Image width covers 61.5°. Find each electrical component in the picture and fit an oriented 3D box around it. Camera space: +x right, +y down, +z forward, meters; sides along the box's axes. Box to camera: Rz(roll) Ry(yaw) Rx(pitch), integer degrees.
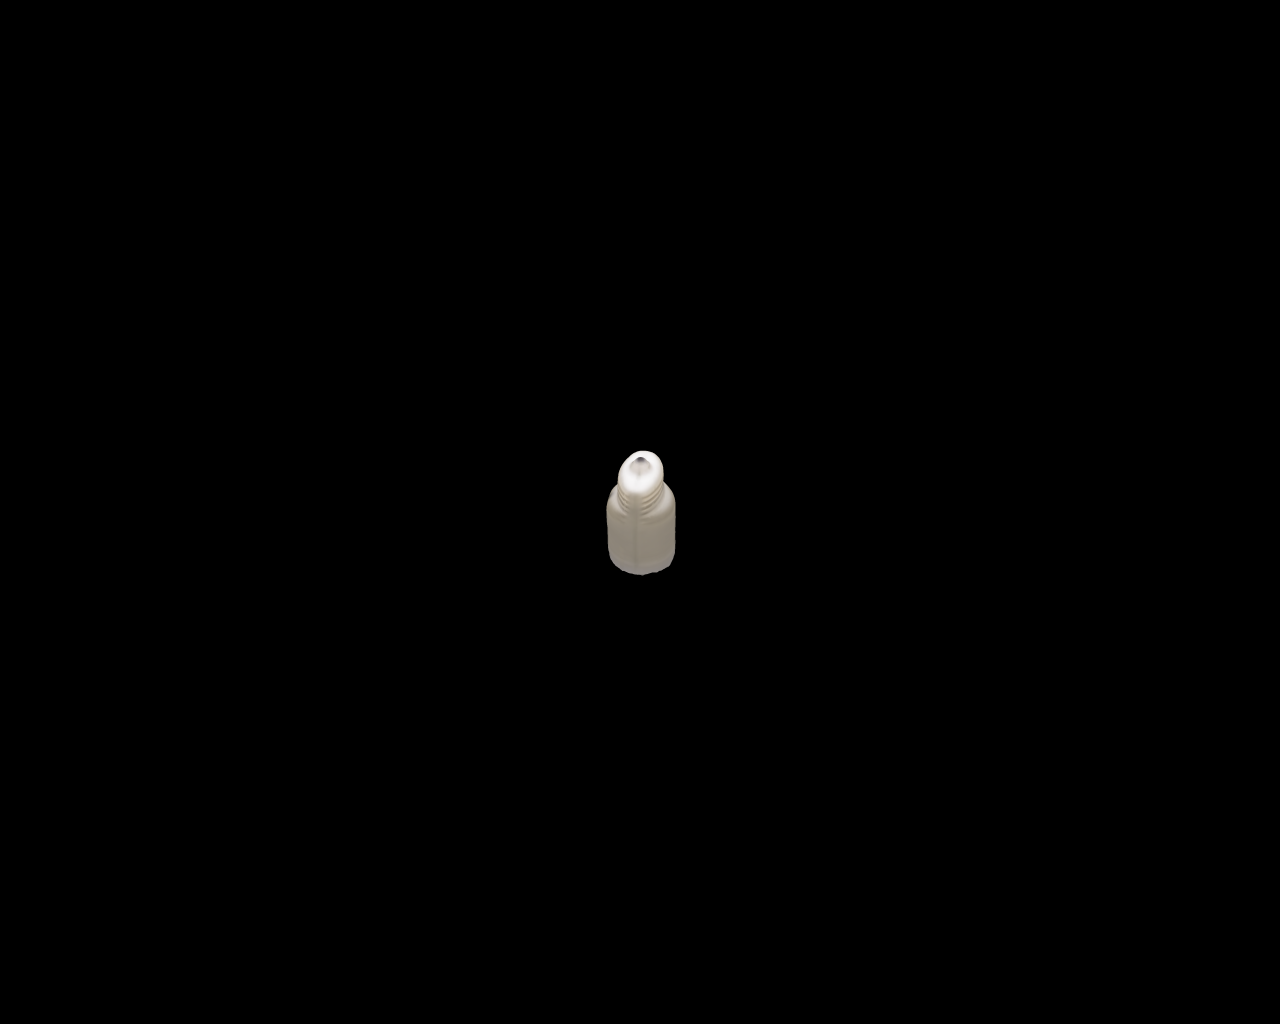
[{"bbox_3d":[0.001,-0.003,0.650,0.043,0.080,0.043,0,43,0],"label":"electrical component"}]
